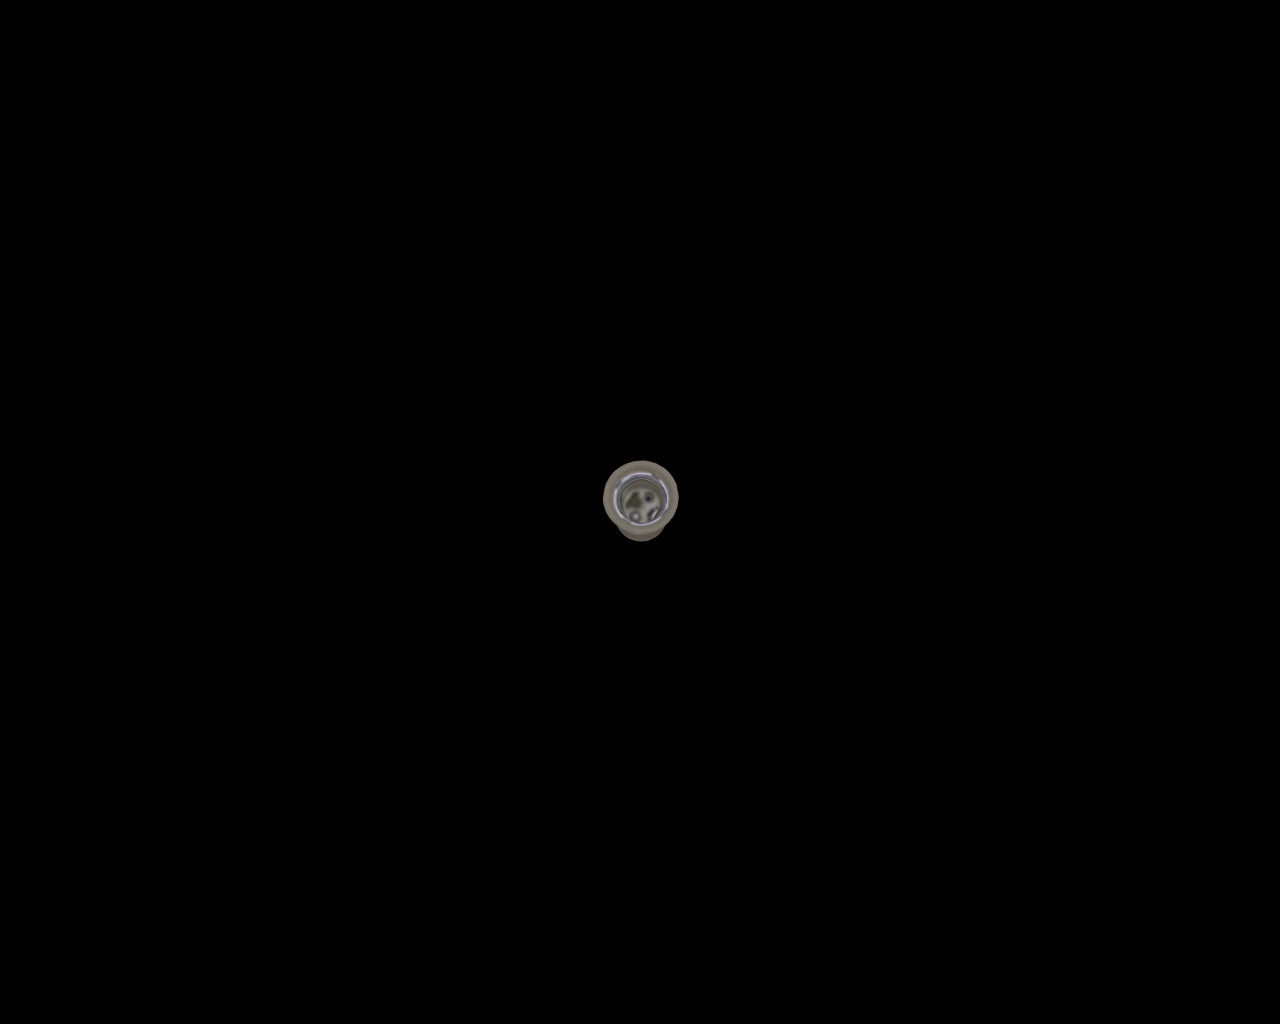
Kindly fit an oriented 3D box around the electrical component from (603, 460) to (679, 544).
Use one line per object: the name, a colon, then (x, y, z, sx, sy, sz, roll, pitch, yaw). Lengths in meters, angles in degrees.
electrical component: (0.001, -0.003, 0.650, 0.044, 0.044, 0.065, 0, -12, 0)
